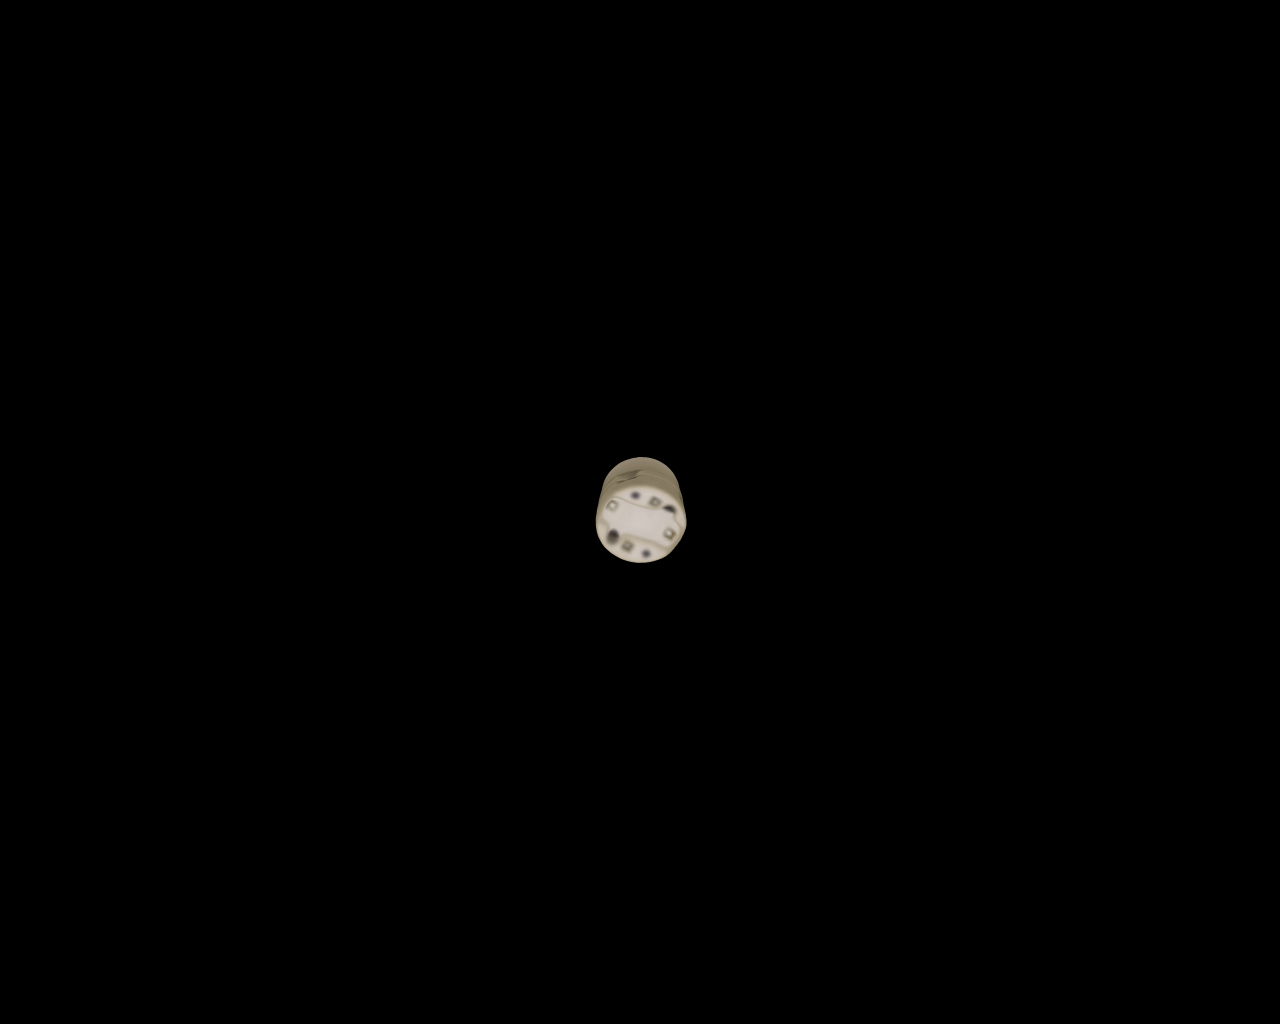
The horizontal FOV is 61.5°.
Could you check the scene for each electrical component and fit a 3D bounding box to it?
[{"bbox_3d":[0.001,-0.003,0.650,0.055,0.055,0.047,0,27,0],"label":"electrical component"}]
